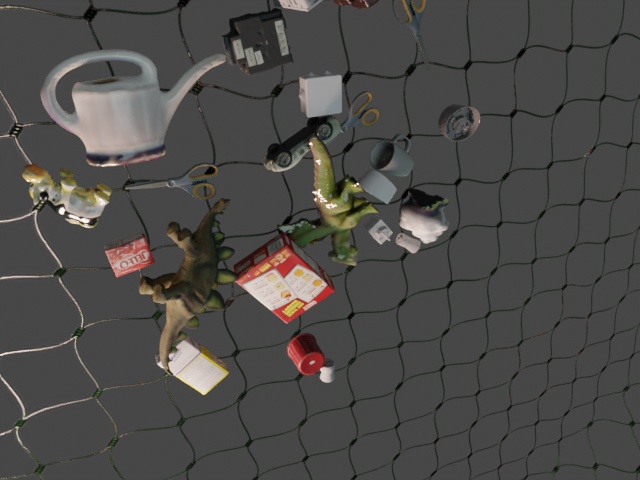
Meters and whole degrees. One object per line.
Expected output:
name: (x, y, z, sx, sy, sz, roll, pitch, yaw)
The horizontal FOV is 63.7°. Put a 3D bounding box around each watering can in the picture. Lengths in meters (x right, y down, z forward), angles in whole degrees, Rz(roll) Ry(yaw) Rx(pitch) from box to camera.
watering can: (-0.348, -0.261, 1.013, 0.349, 0.106, 0.220, -11, 119, -21)

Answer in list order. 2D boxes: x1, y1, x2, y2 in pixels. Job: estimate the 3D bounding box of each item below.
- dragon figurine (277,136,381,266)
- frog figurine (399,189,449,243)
dragon figurine: (0.004, -0.064, 1.281, 0.242, 0.125, 0.403, -39, 131, 7)
frog figurine: (0.286, -0.046, 1.431, 0.137, 0.125, 0.156, 5, 127, 8)
